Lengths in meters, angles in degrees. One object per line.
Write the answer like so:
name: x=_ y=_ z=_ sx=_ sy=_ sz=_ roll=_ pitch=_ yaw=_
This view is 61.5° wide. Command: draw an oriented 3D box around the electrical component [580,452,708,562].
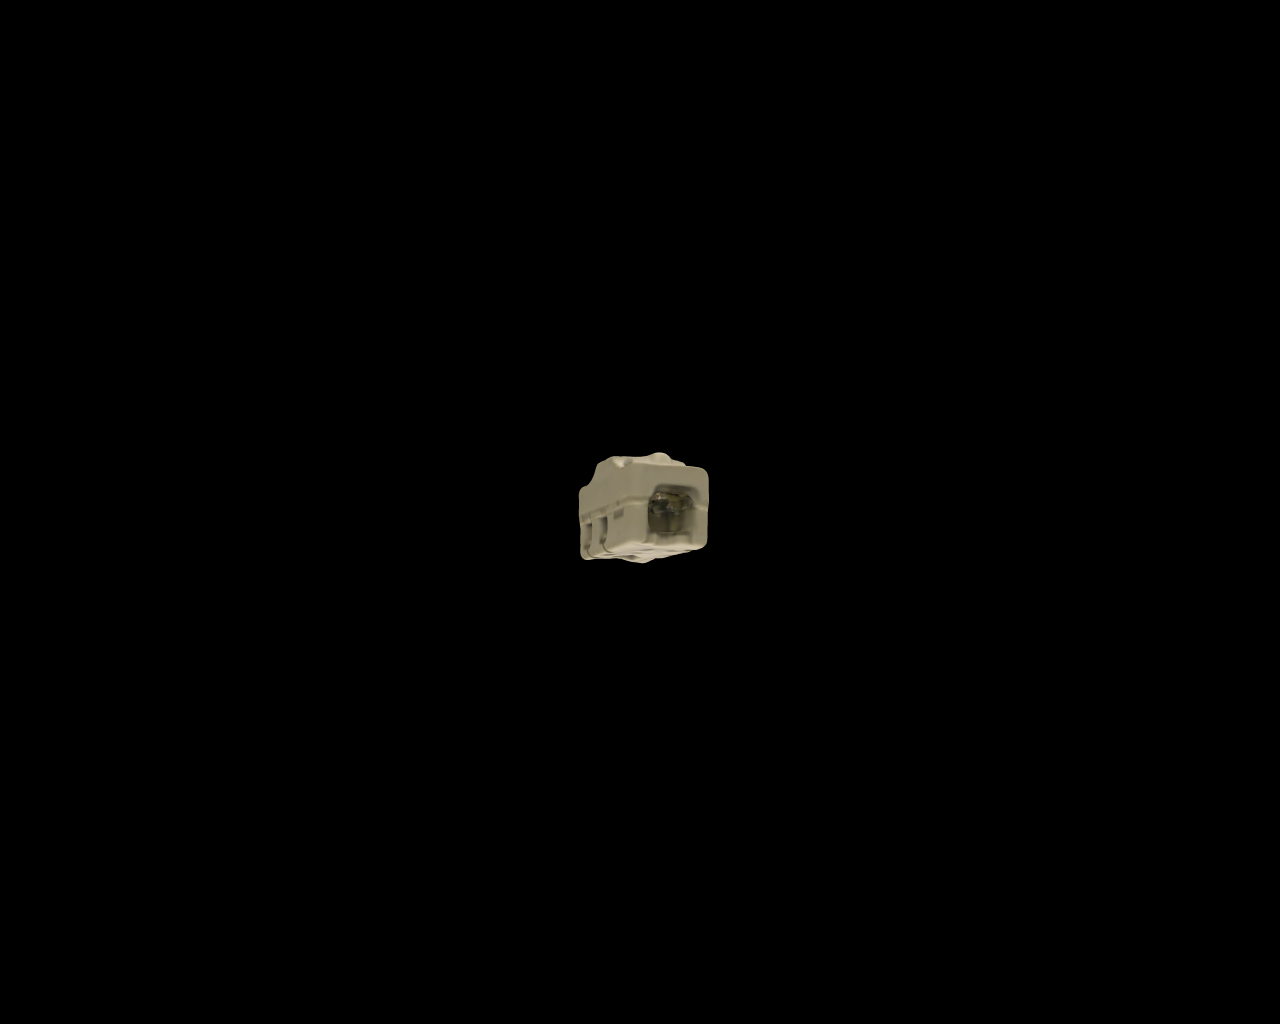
electrical component: x=0.001 y=-0.003 z=0.650 sx=0.050 sy=0.055 sz=0.089 roll=4 pitch=-10 yaw=-23
